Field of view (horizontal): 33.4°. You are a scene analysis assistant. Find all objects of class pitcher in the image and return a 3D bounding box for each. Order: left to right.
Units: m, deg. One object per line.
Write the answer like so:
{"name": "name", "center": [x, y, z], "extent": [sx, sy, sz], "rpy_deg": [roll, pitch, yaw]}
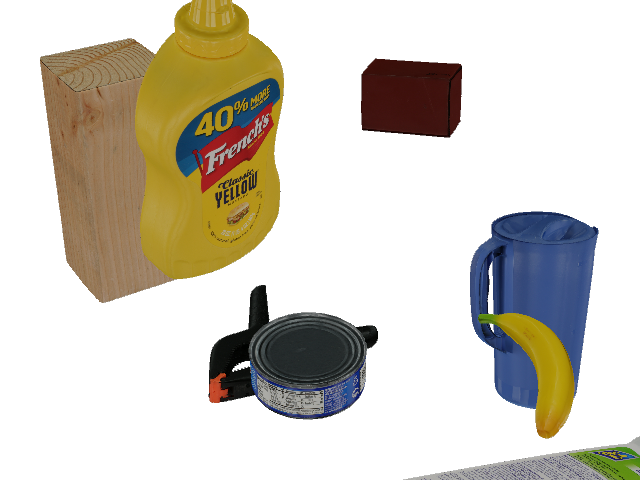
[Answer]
{"name": "pitcher", "center": [0.275, 0.092, 1.384], "extent": [0.149, 0.243, 0.144], "rpy_deg": [5, 19, 16]}

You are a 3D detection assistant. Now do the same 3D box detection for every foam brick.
{"name": "foam brick", "center": [0.077, -0.121, 0.905], "extent": [0.078, 0.051, 0.053], "rpy_deg": [7, 25, 17]}

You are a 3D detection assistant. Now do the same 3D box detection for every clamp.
{"name": "clamp", "center": [-0.043, 0.117, 1.144], "extent": [0.165, 0.036, 0.209], "rpy_deg": [14, 28, 21]}

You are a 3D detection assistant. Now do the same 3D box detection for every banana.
{"name": "banana", "center": [0.232, 0.134, 1.134], "extent": [0.069, 0.037, 0.198], "rpy_deg": [-25, 34, 3]}

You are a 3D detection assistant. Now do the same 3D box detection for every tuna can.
{"name": "tuna can", "center": [-0.009, 0.091, 0.778], "extent": [0.086, 0.034, 0.086], "rpy_deg": [-1, 32, 0]}

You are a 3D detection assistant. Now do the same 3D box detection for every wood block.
{"name": "wood block", "center": [-0.182, -0.062, 0.952], "extent": [0.090, 0.206, 0.090], "rpy_deg": [-18, 36, -27]}

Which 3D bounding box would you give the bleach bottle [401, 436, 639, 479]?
{"name": "bleach bottle", "center": [0.161, 0.164, 0.631], "extent": [0.250, 0.068, 0.103], "rpy_deg": [-7, 20, -21]}

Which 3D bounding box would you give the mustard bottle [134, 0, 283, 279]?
{"name": "mustard bottle", "center": [-0.065, -0.068, 0.634], "extent": [0.096, 0.192, 0.058], "rpy_deg": [-30, 55, -31]}
